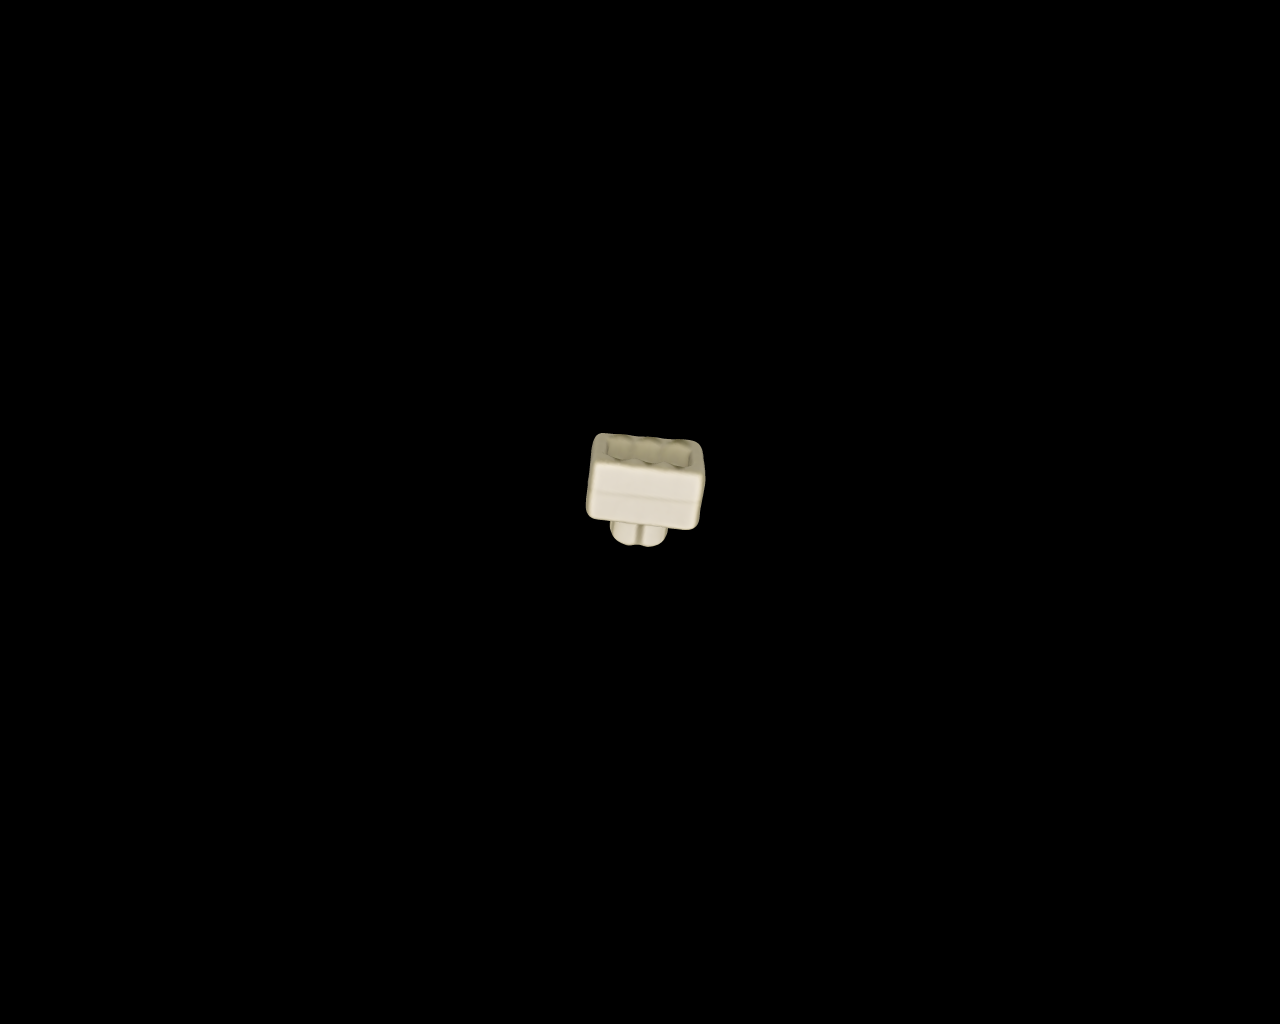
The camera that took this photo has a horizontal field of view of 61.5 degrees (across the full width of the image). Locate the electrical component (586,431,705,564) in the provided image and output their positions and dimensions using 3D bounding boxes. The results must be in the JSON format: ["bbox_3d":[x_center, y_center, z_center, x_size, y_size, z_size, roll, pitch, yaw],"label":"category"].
[{"bbox_3d":[0.001,-0.003,0.650,0.066,0.076,0.047,6,27,-3],"label":"electrical component"}]
